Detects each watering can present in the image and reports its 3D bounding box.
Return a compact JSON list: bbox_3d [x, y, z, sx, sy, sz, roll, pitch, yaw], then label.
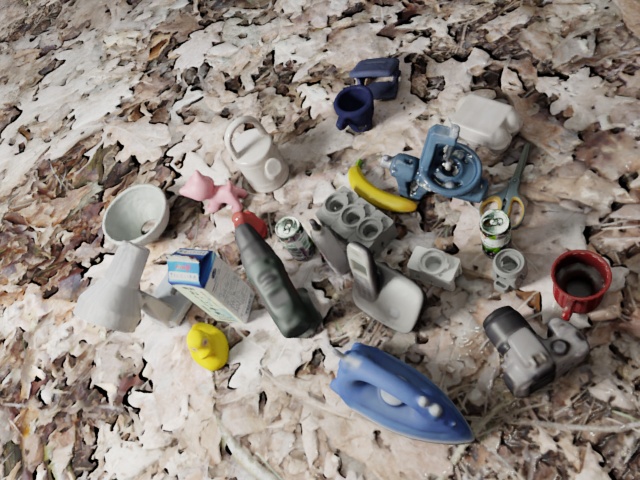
[{"bbox_3d":[-0.140,-0.195,1.265,0.172,0.194,0.101,19,70,27],"label":"watering can"}]

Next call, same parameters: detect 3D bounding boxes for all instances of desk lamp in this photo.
[{"bbox_3d":[-0.366,0.105,1.161,0.117,0.214,0.203,19,69,27],"label":"desk lamp"}]

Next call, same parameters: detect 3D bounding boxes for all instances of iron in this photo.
[{"bbox_3d":[0.132,0.253,0.948,0.257,0.142,0.119,23,71,28],"label":"iron"}]

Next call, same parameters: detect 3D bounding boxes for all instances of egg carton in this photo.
[{"bbox_3d":[0.341,-0.243,1.200,0.149,0.070,0.107,28,73,30],"label":"egg carton"}]

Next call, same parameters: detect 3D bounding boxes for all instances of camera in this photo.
[{"bbox_3d":[0.346,0.166,0.948,0.143,0.101,0.136,-31,56,0],"label":"camera"}]

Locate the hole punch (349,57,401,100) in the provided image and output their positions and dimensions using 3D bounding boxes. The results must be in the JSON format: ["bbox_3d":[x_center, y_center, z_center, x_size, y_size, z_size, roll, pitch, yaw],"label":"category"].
[{"bbox_3d":[0.130,-0.394,1.346,0.108,0.091,0.101,3,63,21],"label":"hole punch"}]

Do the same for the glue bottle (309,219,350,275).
[{"bbox_3d":[0.010,0.004,1.112,0.037,0.173,0.078,-39,57,-5],"label":"glue bottle"}]

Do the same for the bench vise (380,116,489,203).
[{"bbox_3d":[0.211,-0.143,1.098,0.207,0.220,0.121,-6,60,16],"label":"bench vise"}]

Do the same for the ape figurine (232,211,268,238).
[{"bbox_3d":[-0.160,-0.033,1.241,0.076,0.092,0.078,11,66,24],"label":"ape figurine"}]

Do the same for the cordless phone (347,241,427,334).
[{"bbox_3d":[0.114,0.080,1.026,0.147,0.185,0.094,26,73,30],"label":"cordless phone"}]

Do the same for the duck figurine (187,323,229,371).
[{"bbox_3d":[-0.234,0.203,1.137,0.077,0.086,0.104,-34,56,-1],"label":"duck figurine"}]

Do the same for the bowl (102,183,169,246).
[{"bbox_3d":[-0.419,-0.046,1.349,0.167,0.075,0.167,-8,59,15],"label":"bowl"}]

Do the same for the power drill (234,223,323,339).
[{"bbox_3d":[-0.073,0.095,1.068,0.075,0.209,0.229,-32,56,0],"label":"power drill"}]

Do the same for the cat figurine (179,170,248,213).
[{"bbox_3d":[-0.247,-0.116,1.303,0.127,0.118,0.067,-1,61,19],"label":"cat figurine"}]

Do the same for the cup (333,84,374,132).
[{"bbox_3d":[0.079,-0.278,1.295,0.091,0.095,0.118,21,70,28],"label":"cup"}]
